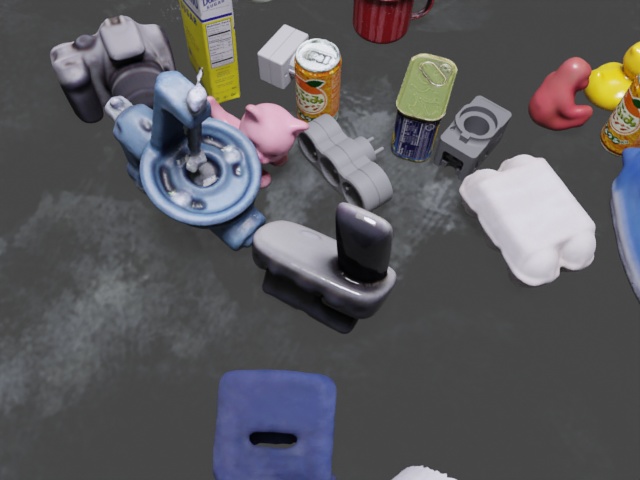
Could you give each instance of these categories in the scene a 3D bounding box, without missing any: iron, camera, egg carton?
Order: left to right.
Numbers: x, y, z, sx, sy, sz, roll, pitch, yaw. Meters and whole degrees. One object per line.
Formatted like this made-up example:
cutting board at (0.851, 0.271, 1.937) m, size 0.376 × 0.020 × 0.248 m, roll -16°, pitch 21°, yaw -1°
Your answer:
camera at (-0.241, -0.194, 0.697) m, size 0.143 × 0.101 × 0.136 m, roll -21°, pitch 63°, yaw -12°
egg carton at (0.227, -0.022, 0.630) m, size 0.107 × 0.069 × 0.150 m, roll -22°, pitch 63°, yaw -13°
iron at (0.394, -0.010, 0.586) m, size 0.118 × 0.141 × 0.258 m, roll 4°, pitch 61°, yaw 1°

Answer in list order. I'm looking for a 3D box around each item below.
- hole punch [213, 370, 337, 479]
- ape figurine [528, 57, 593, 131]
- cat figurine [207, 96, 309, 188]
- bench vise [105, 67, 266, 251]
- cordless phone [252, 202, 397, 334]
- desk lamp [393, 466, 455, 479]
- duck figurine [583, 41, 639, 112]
hole punch at (-0.037, 0.171, 0.504) m, size 0.108 × 0.091 × 0.101 m, roll 3°, pitch 61°, yaw 0°
ape figurine at (0.305, -0.185, 0.710) m, size 0.076 × 0.092 × 0.078 m, roll -2°, pitch 61°, yaw -2°
cat figurine at (-0.077, -0.124, 0.653) m, size 0.127 × 0.118 × 0.067 m, roll 28°, pitch 64°, yaw 14°
bench vise at (-0.154, -0.093, 0.575) m, size 0.207 × 0.220 × 0.121 m, roll 20°, pitch 62°, yaw 10°
cordless phone at (0.005, 0.002, 0.545) m, size 0.147 × 0.185 × 0.094 m, roll 22°, pitch 63°, yaw 11°
desk lamp at (0.027, 0.264, 0.383) m, size 0.203 × 0.213 × 0.117 m, roll -34°, pitch 67°, yaw -18°
duck figurine at (0.398, -0.216, 0.733) m, size 0.104 × 0.086 × 0.077 m, roll -3°, pitch 61°, yaw -3°
